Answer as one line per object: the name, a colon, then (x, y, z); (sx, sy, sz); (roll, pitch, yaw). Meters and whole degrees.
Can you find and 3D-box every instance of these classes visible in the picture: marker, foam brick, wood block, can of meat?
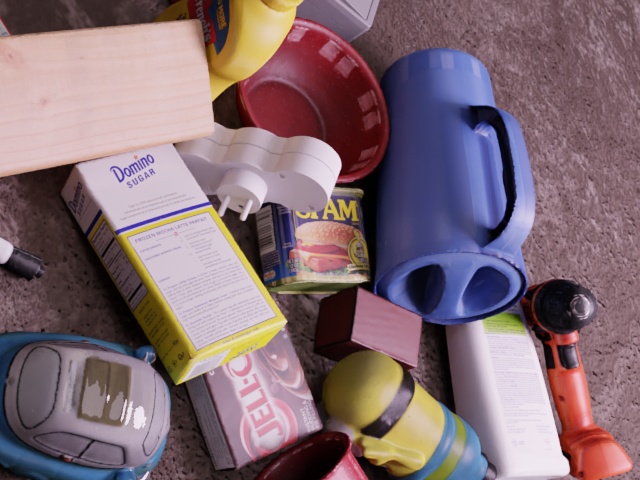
marker: (-0.247, -0.004, 0.745); (0.121, 0.020, 0.020); (32, 56, -27)
foam brick: (0.043, 0.081, 0.930); (0.078, 0.053, 0.051); (26, 59, -30)
wood block: (-0.183, -0.103, 0.762); (0.205, 0.091, 0.090); (-19, 107, -47)
can of meat: (-0.006, 0.001, 0.918); (0.101, 0.058, 0.084); (2, 75, -39)

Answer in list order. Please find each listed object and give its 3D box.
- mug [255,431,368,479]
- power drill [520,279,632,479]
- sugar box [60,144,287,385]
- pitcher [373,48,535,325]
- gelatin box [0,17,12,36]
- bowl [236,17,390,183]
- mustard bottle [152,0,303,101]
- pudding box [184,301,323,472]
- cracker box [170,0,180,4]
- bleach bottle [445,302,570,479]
mug: (-0.006, 0.215, 0.823); (0.117, 0.093, 0.081); (-34, 102, -15)
power drill: (0.243, 0.128, 1.014); (0.057, 0.184, 0.187); (-12, 87, 1)
sugar box: (-0.111, 0.013, 0.805); (0.093, 0.048, 0.176); (-19, 67, -42)
pitcher: (0.118, -0.058, 0.972); (0.145, 0.149, 0.243); (62, 23, -56)
gelatin box: (-0.266, -0.146, 0.775); (0.073, 0.030, 0.089); (-38, 102, -42)
bowl: (-0.017, -0.115, 0.947); (0.161, 0.055, 0.162); (16, 60, -30)
mustard bottle: (-0.073, -0.167, 0.833); (0.058, 0.192, 0.096); (17, 62, -36)
pudding box: (-0.057, 0.115, 0.843); (0.089, 0.039, 0.113); (-18, 85, -41)
cracker box: (-0.095, -0.301, 0.885); (0.072, 0.164, 0.213); (-38, 100, -44)
bleach bottle: (0.167, 0.103, 1.020); (0.102, 0.068, 0.251); (9, 66, -39)
